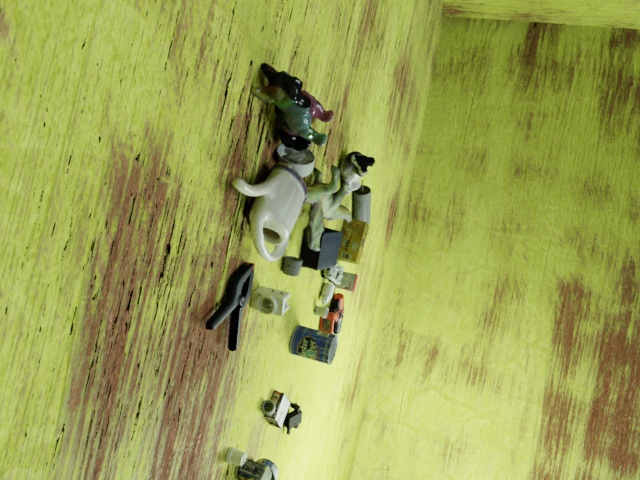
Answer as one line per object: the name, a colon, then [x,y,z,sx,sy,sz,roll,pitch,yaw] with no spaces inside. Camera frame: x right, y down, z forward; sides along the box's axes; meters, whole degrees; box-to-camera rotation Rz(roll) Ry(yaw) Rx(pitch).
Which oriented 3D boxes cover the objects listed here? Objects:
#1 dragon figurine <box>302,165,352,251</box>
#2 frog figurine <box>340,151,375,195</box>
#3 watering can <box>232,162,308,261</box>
dragon figurine: [0.005,-0.080,1.585,0.402,0.122,0.247,55,51,-50]
frog figurine: [0.116,-0.251,1.928,0.156,0.122,0.141,-43,-154,49]
watering can: [-0.114,-0.095,1.231,0.340,0.104,0.229,76,29,-54]
